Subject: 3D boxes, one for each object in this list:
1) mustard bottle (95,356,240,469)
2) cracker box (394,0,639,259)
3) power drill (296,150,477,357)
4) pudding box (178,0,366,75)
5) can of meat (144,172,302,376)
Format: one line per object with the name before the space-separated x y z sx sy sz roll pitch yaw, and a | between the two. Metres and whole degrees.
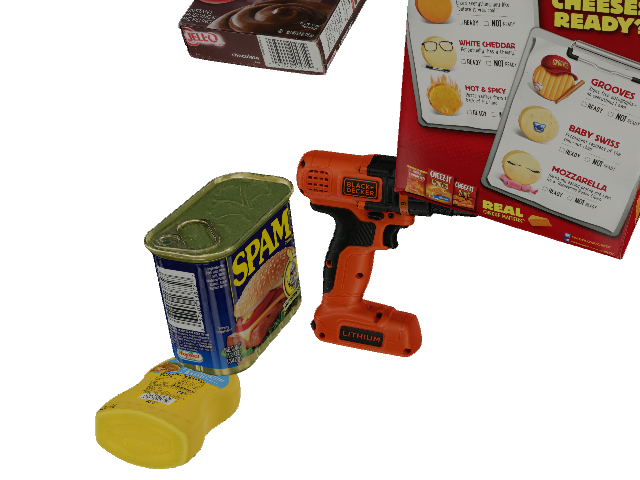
mustard bottle | -0.132 0.152 1.036 0.096 0.058 0.191 8 18 17
cracker box | 0.139 -0.108 0.673 0.164 0.214 0.072 18 44 19
power drill | 0.065 0.011 0.999 0.185 0.188 0.057 10 20 17
pudding box | -0.033 -0.168 0.776 0.114 0.090 0.039 13 -34 20
can of meat | -0.053 0.019 0.637 0.058 0.084 0.102 8 32 25
